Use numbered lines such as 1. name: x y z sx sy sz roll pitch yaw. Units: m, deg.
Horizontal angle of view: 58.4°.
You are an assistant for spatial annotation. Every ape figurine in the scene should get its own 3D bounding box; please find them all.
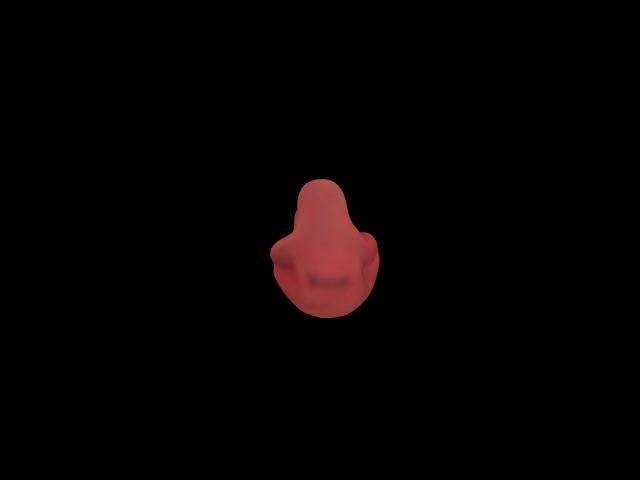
1. ape figurine: 0.004 0.001 0.400 0.077 0.092 0.076 1 23 4
